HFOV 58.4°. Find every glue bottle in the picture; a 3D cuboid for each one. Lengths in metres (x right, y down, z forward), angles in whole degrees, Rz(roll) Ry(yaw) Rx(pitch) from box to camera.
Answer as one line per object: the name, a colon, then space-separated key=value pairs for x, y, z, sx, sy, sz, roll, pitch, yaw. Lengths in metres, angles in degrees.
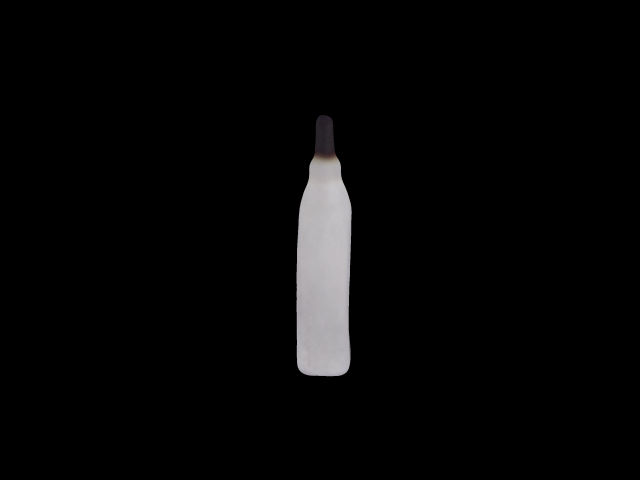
glue bottle: x=0.004 y=0.001 z=0.400 sx=0.037 sy=0.173 sz=0.078 roll=0 pitch=11 yaw=3
